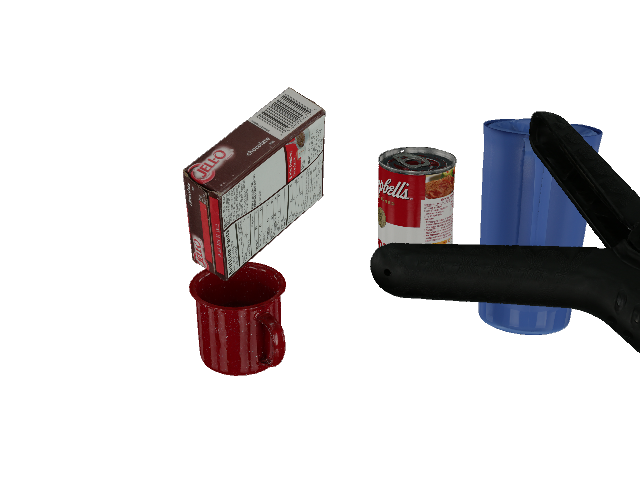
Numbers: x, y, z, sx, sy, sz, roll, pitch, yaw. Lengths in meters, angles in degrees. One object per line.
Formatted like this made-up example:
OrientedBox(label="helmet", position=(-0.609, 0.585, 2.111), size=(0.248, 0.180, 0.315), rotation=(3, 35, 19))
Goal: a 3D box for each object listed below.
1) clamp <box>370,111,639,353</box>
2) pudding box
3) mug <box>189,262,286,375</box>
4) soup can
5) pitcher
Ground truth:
OrientedBox(label="clamp", position=(0.139, 0.016, 0.491), size=(0.210, 0.036, 0.164), rotation=(32, 50, 32))
OrientedBox(label="pudding box", position=(-0.044, -0.039, 0.745), size=(0.039, 0.090, 0.113), rotation=(34, 56, 24))
OrientedBox(label="mug", position=(-0.071, 0.082, 1.032), size=(0.093, 0.081, 0.117), rotation=(-22, 34, -35))
OrientedBox(label="soup can", position=(0.084, -0.025, 0.945), size=(0.068, 0.102, 0.068), rotation=(-1, 23, 0))
OrientedBox(label="pitcher", position=(0.244, -0.016, 1.232), size=(0.149, 0.243, 0.145), rotation=(-6, 17, -31))
